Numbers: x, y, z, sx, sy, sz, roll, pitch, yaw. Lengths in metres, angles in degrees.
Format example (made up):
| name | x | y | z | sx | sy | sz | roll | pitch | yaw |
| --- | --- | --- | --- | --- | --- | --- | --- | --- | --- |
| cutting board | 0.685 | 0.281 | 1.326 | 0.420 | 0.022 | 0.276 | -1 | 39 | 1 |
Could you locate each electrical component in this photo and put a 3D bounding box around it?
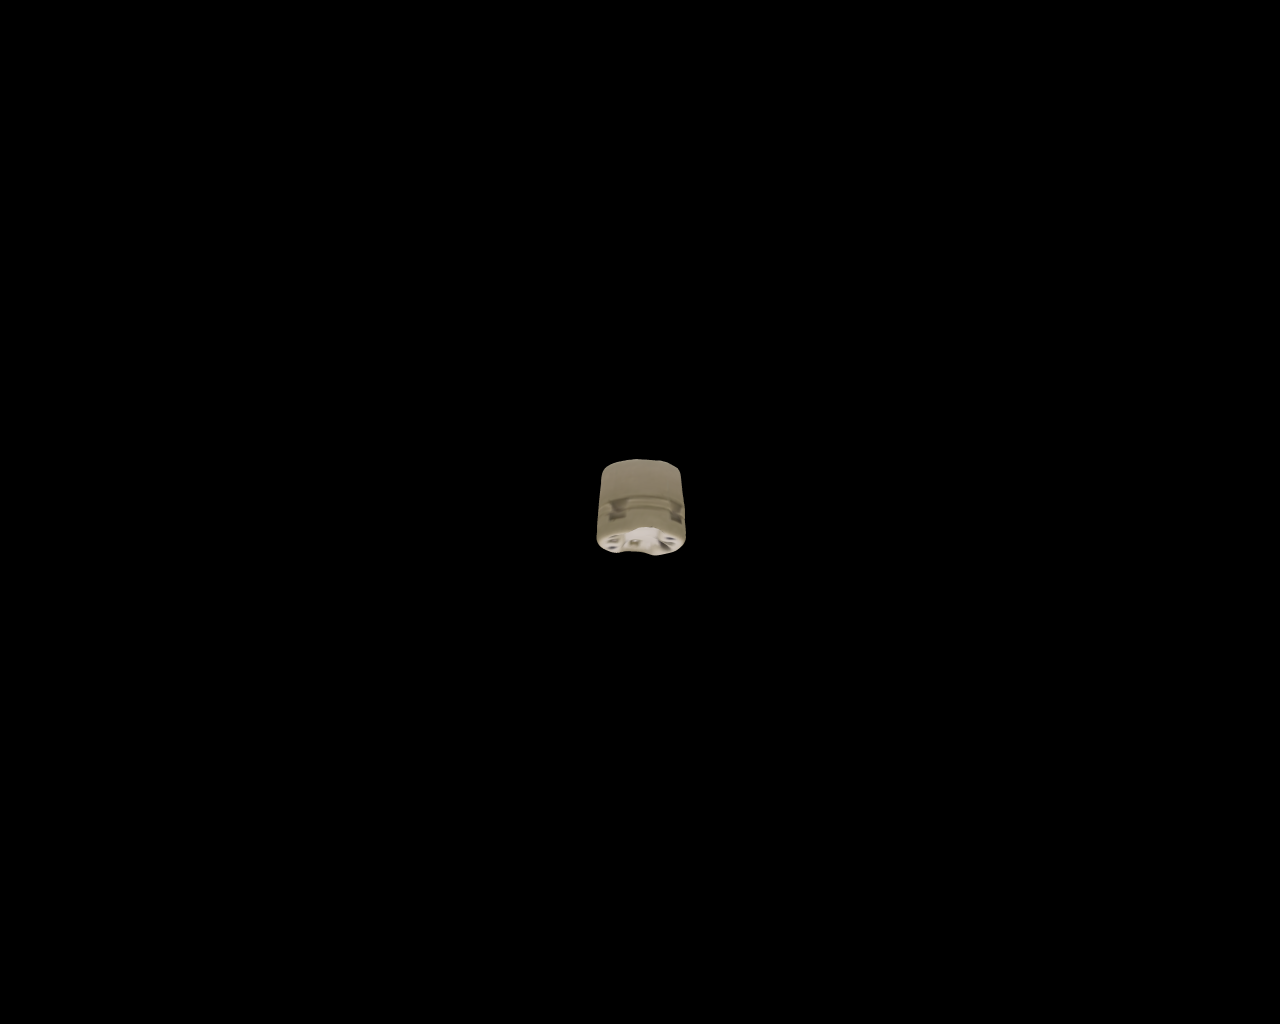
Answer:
| name | x | y | z | sx | sy | sz | roll | pitch | yaw |
| --- | --- | --- | --- | --- | --- | --- | --- | --- | --- |
| electrical component | 0.001 | -0.003 | 0.650 | 0.055 | 0.047 | 0.055 | 0 | -19 | 0 |
